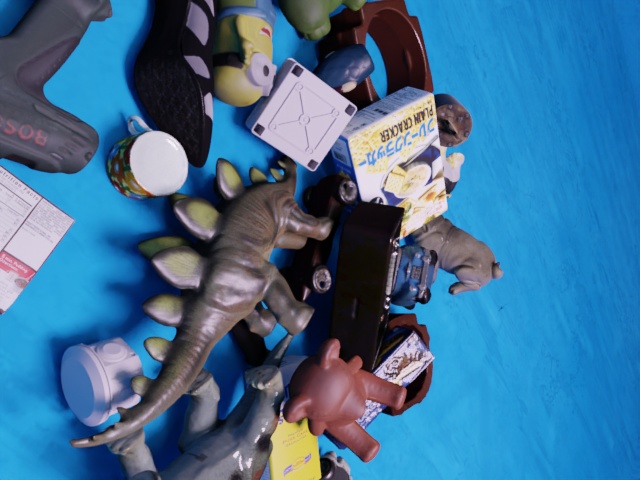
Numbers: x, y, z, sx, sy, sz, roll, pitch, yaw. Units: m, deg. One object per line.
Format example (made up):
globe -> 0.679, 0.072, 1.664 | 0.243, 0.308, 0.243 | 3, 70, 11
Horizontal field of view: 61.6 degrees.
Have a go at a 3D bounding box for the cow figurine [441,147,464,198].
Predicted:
cow figurine -> 0.206, -0.139, 1.025 | 0.167, 0.068, 0.098 | 15, 83, -45

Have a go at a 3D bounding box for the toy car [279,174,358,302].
toy car -> -0.002, -0.002, 0.773 | 0.053, 0.089, 0.202 | 32, 64, -38

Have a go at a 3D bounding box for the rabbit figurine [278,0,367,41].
rabbit figurine -> -0.011, -0.348, 0.722 | 0.159, 0.121, 0.170 | 57, 26, -29

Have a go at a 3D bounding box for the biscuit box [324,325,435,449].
biscuit box -> 0.078, 0.220, 0.817 | 0.203, 0.063, 0.059 | -42, 104, -15

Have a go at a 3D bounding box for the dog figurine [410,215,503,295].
dog figurine -> 0.236, -0.008, 0.978 | 0.121, 0.173, 0.190 | -58, 136, -45

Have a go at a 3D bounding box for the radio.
radio -> 0.068, 0.064, 0.780 | 0.131, 0.073, 0.229 | -53, 153, -60

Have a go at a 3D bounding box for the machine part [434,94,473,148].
machine part -> 0.231, -0.224, 0.989 | 0.243, 0.079, 0.079 | -72, 144, -67

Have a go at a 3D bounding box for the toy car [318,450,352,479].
toy car -> -0.019, 0.395, 0.764 | 0.202, 0.056, 0.073 | -47, 114, -39

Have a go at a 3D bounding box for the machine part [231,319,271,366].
machine part -> -0.098, 0.104, 0.705 | 0.084, 0.039, 0.138 | -41, 116, -49

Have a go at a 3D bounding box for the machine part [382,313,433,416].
machine part -> 0.128, 0.210, 0.930 | 0.179, 0.056, 0.179 | 3, 86, -46

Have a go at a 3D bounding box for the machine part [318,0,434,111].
machine part -> 0.097, -0.285, 0.896 | 0.201, 0.087, 0.201 | -32, 113, -43

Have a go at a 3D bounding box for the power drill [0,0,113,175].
power drill -> -0.289, -0.177, 0.478 | 0.231, 0.086, 0.207 | 33, 61, -43

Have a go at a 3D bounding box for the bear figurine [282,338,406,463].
bear figurine -> 0.033, 0.199, 0.672 | 0.120, 0.132, 0.195 | -59, 166, -15

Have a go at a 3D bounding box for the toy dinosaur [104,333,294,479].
toy dinosaur -> -0.131, 0.257, 0.590 | 0.405, 0.131, 0.192 | -27, 127, -45

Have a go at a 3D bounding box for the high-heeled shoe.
high-heeled shoe -> -0.150, -0.219, 0.643 | 0.145, 0.086, 0.248 | -44, 127, -62

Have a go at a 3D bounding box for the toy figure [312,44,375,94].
toy figure -> 0.003, -0.227, 0.775 | 0.057, 0.154, 0.064 | 60, 4, -42

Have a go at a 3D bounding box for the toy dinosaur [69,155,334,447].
toy dinosaur -> -0.106, 0.035, 0.621 | 0.198, 0.105, 0.471 | 38, 43, -22

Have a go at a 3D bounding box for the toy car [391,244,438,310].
toy car -> 0.129, 0.057, 0.897 | 0.103, 0.161, 0.109 | 12, 84, -1

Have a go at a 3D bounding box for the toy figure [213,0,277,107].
toy figure -> -0.100, -0.259, 0.687 | 0.082, 0.089, 0.180 | 6, 76, -52
